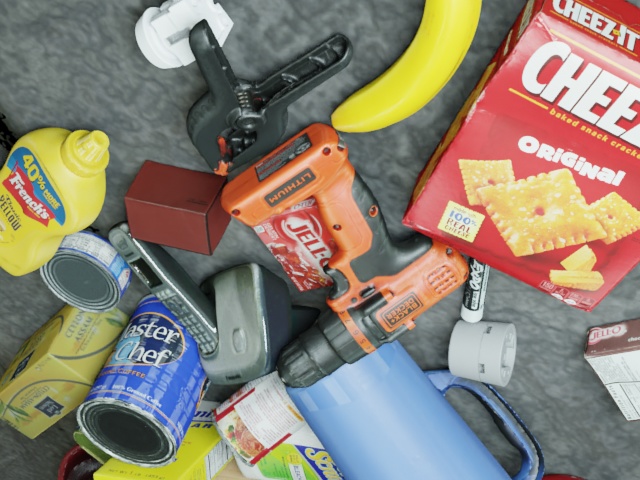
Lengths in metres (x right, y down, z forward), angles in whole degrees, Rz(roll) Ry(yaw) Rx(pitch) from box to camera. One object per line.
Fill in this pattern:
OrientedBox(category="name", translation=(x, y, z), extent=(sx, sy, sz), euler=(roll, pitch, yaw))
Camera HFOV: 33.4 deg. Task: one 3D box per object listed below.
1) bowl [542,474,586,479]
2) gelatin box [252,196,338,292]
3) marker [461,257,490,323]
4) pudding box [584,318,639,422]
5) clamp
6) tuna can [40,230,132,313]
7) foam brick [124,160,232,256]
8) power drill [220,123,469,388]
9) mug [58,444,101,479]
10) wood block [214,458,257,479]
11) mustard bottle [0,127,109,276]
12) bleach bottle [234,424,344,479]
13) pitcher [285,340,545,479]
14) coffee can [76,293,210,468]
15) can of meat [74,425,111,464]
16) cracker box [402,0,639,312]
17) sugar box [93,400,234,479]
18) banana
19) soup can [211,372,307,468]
OrientedBox(category="bowl", translation=(0.247, 0.285, 1.074), extent=(0.162, 0.055, 0.162), euler=(13, 137, 12))
OrientedBox(category="gelatin box", translation=(-0.006, 0.001, 0.920), extent=(0.073, 0.030, 0.089), euler=(-13, 127, 33))
OrientedBox(category="marker", translation=(0.132, 0.023, 0.888), extent=(0.020, 0.020, 0.121), euler=(13, 137, 12))
OrientedBox(category="pudding box", translation=(0.290, 0.105, 0.887), extent=(0.114, 0.039, 0.090), euler=(-14, 127, 37))
OrientedBox(category="clamp", translation=(-0.064, -0.107, 0.806), extent=(0.120, 0.039, 0.172), euler=(13, 143, -25))
OrientedBox(category="tuna can", translation=(-0.229, 0.031, 1.048), extent=(0.086, 0.033, 0.086), euler=(13, 137, 12))
OrientedBox(category="foam brick", translation=(-0.123, -0.028, 0.928), extent=(0.078, 0.053, 0.051), euler=(13, 137, 13))
OrientedBox(category="power drill", translation=(0.003, 0.015, 0.860), extent=(0.184, 0.057, 0.187), euler=(-36, 116, 4))
OrientedBox(category="mug", translation=(-0.259, 0.300, 1.304), extent=(0.117, 0.093, 0.082), euler=(-9, 146, -17))
OrientedBox(category="wood block", translation=(-0.111, 0.285, 1.211), extent=(0.206, 0.090, 0.091), euler=(1, 134, 23))
OrientedBox(category="mustard bottle", translation=(-0.243, -0.045, 0.953), extent=(0.192, 0.058, 0.096), euler=(-33, 86, 41))
OrientedBox(category="bleach bottle", translation=(0.038, 0.213, 1.093), extent=(0.251, 0.068, 0.102), euler=(3, 132, 18))
OrientedBox(category="pitcher", translation=(0.086, 0.187, 0.977), extent=(0.145, 0.149, 0.243), euler=(-32, 99, 32))
OrientedBox(category="coffee can", translation=(-0.160, 0.135, 1.043), extent=(0.103, 0.140, 0.103), euler=(13, 137, 12))
OrientedBox(category="can of meat", translation=(-0.213, 0.208, 1.183), extent=(0.102, 0.083, 0.058), euler=(44, 134, -20))
OrientedBox(category="cracker box", translation=(0.176, -0.059, 0.747), extent=(0.164, 0.072, 0.214), euler=(26, 137, -3))
OrientedBox(category="sugar box", translation=(-0.147, 0.220, 1.100), extent=(0.093, 0.176, 0.048), euler=(3, 111, 20))
OrientedBox(category="banana", translation=(0.066, -0.135, 0.750), extent=(0.070, 0.037, 0.198), euler=(38, 138, 12))
OrientedBox(category="soup can", translation=(-0.047, 0.164, 1.041), extent=(0.102, 0.068, 0.068), euler=(-38, 117, 2))
